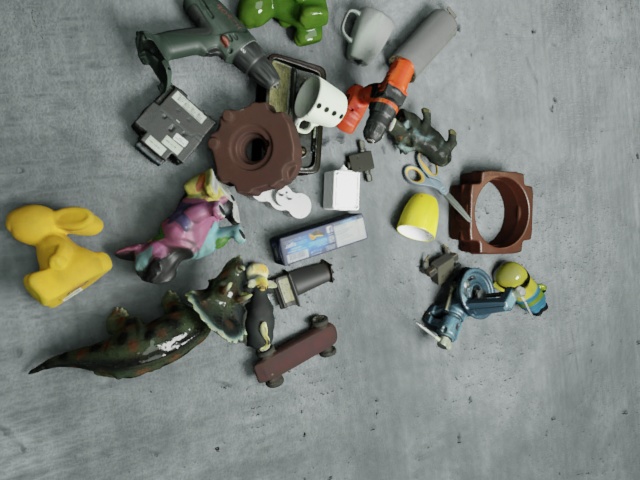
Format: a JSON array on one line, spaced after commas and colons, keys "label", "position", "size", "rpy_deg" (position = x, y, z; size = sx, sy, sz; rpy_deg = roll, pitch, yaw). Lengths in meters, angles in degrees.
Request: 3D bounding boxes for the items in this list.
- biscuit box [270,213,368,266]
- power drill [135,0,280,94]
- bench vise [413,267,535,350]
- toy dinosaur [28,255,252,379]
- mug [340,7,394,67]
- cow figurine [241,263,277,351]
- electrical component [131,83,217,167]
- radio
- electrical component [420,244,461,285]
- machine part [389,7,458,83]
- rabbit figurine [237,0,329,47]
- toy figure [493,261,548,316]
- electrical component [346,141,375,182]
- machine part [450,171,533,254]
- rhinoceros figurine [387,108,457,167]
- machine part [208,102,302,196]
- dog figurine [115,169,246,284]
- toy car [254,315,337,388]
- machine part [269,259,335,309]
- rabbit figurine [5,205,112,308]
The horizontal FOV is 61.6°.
[{"label": "biscuit box", "position": [-0.002, -0.003, 1.134], "size": [0.203, 0.063, 0.059], "rpy_deg": [-17, 100, -23]}, {"label": "power drill", "position": [-0.208, -0.339, 0.971], "size": [0.207, 0.086, 0.232], "rpy_deg": [-33, 85, -24]}, {"label": "bench vise", "position": [0.352, 0.148, 1.223], "size": [0.128, 0.241, 0.223], "rpy_deg": [52, 56, -14]}, {"label": "toy dinosaur", "position": [-0.291, 0.172, 0.936], "size": [0.405, 0.192, 0.131], "rpy_deg": [-28, 102, -23]}, {"label": "mug", "position": [0.093, -0.434, 1.149], "size": [0.109, 0.081, 0.107], "rpy_deg": [21, 93, -29]}, {"label": "cow figurine", "position": [-0.123, 0.131, 1.065], "size": [0.068, 0.098, 0.167], "rpy_deg": [-1, 93, -19]}, {"label": "electrical component", "position": [-0.279, -0.205, 0.997], "size": [0.114, 0.058, 0.134], "rpy_deg": [43, 75, -18]}, {"label": "radio", "position": [-0.062, -0.244, 1.087], "size": [0.131, 0.073, 0.229], "rpy_deg": [4, 91, -25]}, {"label": "electrical component", "position": [0.290, 0.059, 1.287], "size": [0.102, 0.045, 0.078], "rpy_deg": [-34, 134, -17]}, {"label": "machine part", "position": [0.234, -0.438, 1.216], "size": [0.079, 0.079, 0.243], "rpy_deg": [47, 73, -20]}, {"label": "rabbit figurine", "position": [-0.079, -0.468, 1.049], "size": [0.170, 0.121, 0.159], "rpy_deg": [-7, 92, -10]}, {"label": "toy figure", "position": [0.520, 0.122, 1.371], "size": [0.180, 0.089, 0.082], "rpy_deg": [44, 68, -18]}, {"label": "electrical component", "position": [0.086, -0.171, 1.189], "size": [0.063, 0.021, 0.094], "rpy_deg": [-15, 99, -23]}, {"label": "machine part", "position": [0.419, -0.066, 1.317], "size": [0.201, 0.087, 0.200], "rpy_deg": [-1, 93, -24]}, {"label": "rhinoceros figurine", "position": [0.217, -0.234, 1.216], "size": [0.190, 0.073, 0.112], "rpy_deg": [28, 78, -14]}, {"label": "machine part", "position": [-0.120, -0.168, 1.002], "size": [0.180, 0.056, 0.179], "rpy_deg": [0, 90, 14]}, {"label": "dog figurine", "position": [-0.262, -0.015, 0.990], "size": [0.219, 0.192, 0.108], "rpy_deg": [-26, 138, 5]}, {"label": "toy car", "position": [-0.051, 0.231, 1.128], "size": [0.202, 0.053, 0.089], "rpy_deg": [-25, 113, -26]}, {"label": "machine part", "position": [-0.034, 0.089, 1.138], "size": [0.139, 0.039, 0.084], "rpy_deg": [-25, 94, -20]}, {"label": "rabbit figurine", "position": [-0.445, 0.007, 0.901], "size": [0.162, 0.122, 0.173], "rpy_deg": [-39, 89, -11]}]
